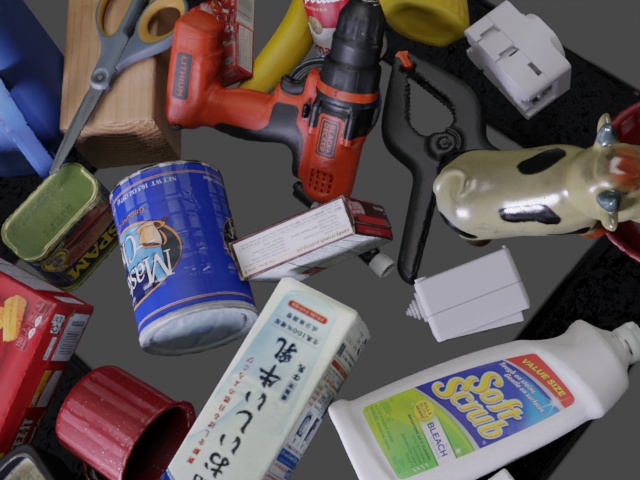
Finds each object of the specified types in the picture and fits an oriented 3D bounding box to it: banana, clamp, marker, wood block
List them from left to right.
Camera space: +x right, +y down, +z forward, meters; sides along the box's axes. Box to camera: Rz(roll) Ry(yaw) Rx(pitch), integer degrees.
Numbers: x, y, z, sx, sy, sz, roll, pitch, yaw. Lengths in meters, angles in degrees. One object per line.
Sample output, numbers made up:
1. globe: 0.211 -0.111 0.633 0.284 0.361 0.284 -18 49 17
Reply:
1. wood block: -0.184 -0.183 1.015 0.090 0.090 0.206 -5 70 10
2. banana: -0.024 -0.213 1.025 0.070 0.037 0.197 0 64 43
3. marker: 0.019 -0.012 0.949 0.020 0.020 0.121 -44 68 -6
4. clamp: 0.105 -0.071 0.944 0.164 0.036 0.210 -30 71 0

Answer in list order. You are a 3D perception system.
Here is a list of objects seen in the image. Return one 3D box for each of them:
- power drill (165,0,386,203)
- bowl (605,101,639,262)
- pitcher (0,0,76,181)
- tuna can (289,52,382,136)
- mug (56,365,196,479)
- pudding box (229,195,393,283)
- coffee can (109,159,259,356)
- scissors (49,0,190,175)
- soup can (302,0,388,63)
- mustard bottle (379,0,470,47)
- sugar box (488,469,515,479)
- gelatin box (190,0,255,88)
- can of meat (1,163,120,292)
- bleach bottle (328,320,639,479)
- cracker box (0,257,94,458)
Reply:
1. power drill: -0.039 -0.139 0.923 0.188 0.057 0.184 22 117 20
2. bowl: 0.301 -0.040 0.882 0.162 0.055 0.162 -4 70 10
3. pitcher: -0.294 -0.154 0.944 0.149 0.243 0.145 13 71 11
4. tuna can: 0.010 -0.124 0.959 0.086 0.033 0.086 10 112 25
5. mug: -0.167 0.167 0.892 0.082 0.093 0.117 27 113 24
6. pudding box: -0.006 0.001 0.897 0.114 0.090 0.039 -25 76 21
7. coffee can: -0.118 0.016 0.922 0.103 0.102 0.140 -18 68 4
8. scissors: -0.172 -0.146 0.940 0.096 0.016 0.201 5 71 12
9. soup can: 0.020 -0.211 0.968 0.068 0.102 0.068 -10 40 9
10. mustard bottle: 0.092 -0.281 0.994 0.058 0.096 0.191 -23 61 43
11. sugar box: 0.102 0.266 0.817 0.176 0.048 0.093 -35 65 -6
12. gelatin box: -0.099 -0.187 1.016 0.073 0.030 0.089 -15 64 35
13. can of meat: -0.228 -0.013 0.965 0.057 0.084 0.102 38 81 20
14. bleach bottle: 0.140 0.125 0.852 0.251 0.068 0.102 -26 67 -1
15. cracker box: -0.330 0.086 0.940 0.214 0.072 0.164 25 90 18
